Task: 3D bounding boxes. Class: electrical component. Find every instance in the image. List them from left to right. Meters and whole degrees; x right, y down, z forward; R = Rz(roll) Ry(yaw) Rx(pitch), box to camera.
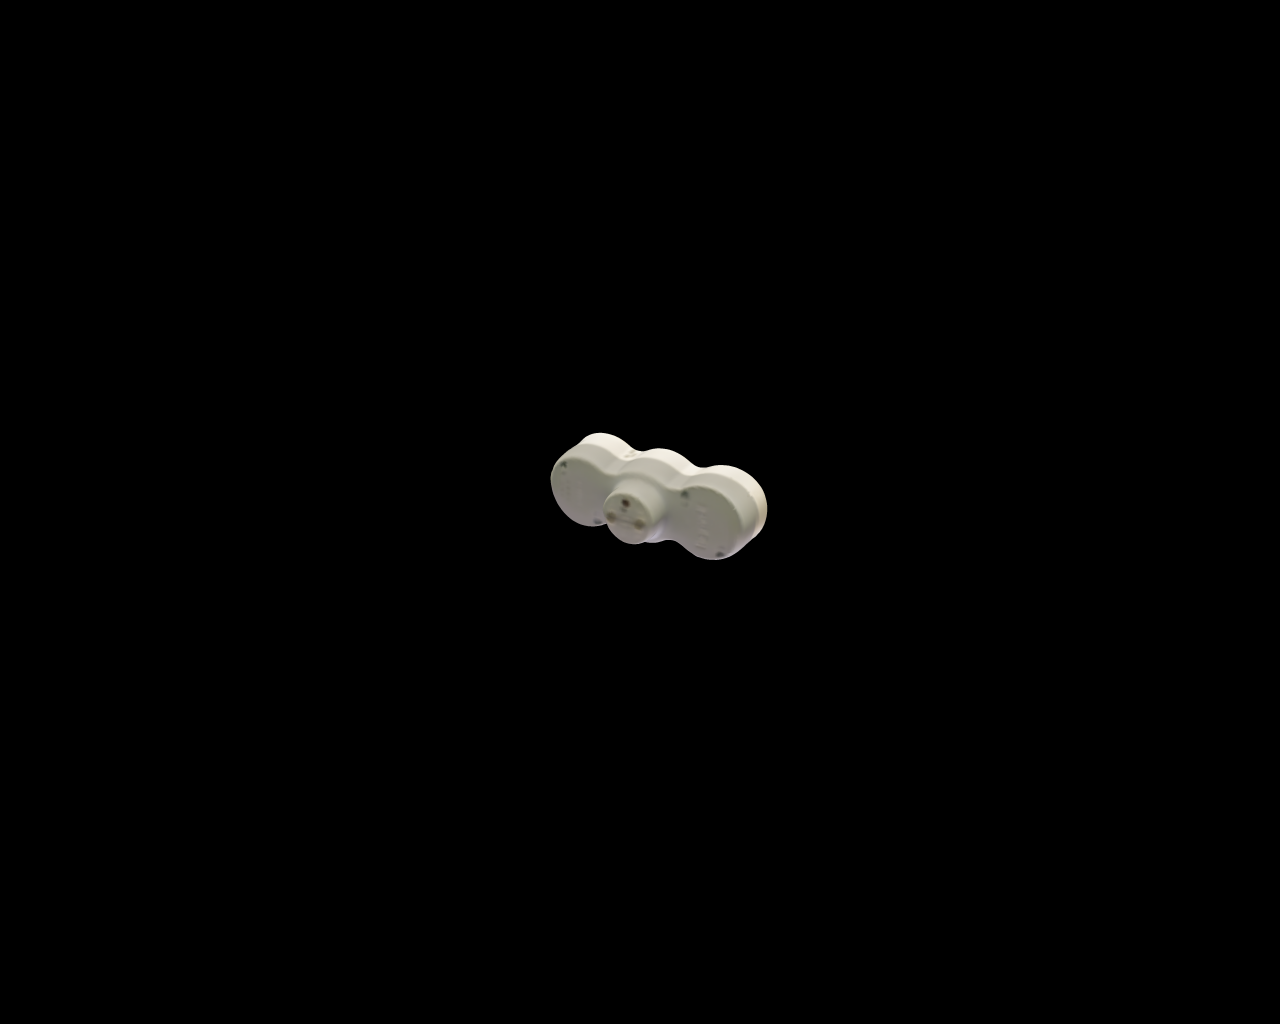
[{"bbox_3d":[0.001,-0.003,0.650,0.138,0.052,0.074,16,32,27],"label":"electrical component"}]
